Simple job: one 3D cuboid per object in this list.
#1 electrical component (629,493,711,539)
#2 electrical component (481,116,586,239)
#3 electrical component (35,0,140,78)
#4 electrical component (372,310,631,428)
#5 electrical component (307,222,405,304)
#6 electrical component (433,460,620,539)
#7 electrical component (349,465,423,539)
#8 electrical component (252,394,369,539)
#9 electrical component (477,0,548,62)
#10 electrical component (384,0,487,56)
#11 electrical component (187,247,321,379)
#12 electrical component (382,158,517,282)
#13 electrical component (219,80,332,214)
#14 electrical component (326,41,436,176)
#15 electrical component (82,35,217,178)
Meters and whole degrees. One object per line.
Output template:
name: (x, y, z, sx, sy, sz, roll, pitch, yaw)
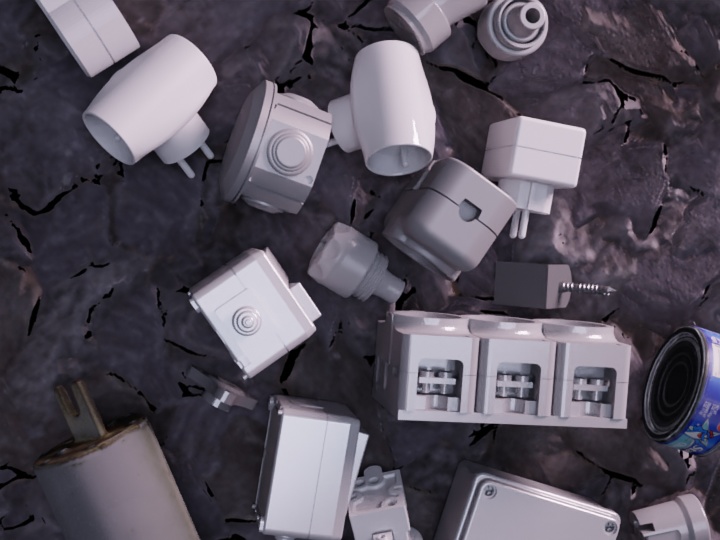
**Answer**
electrical component: (0.220, 0.184, 0.765, 0.046, 0.040, 0.040, -12, 95, -3)
electrical component: (0.112, -0.059, 0.720, 0.047, 0.066, 0.076, 10, 91, -10)
electrical component: (-0.177, -0.197, 0.668, 0.074, 0.052, 0.138, -34, 98, -7)
electrical component: (0.091, 0.063, 0.710, 0.150, 0.089, 0.061, 4, 92, -10)
electrical component: (0.000, 0.000, 0.715, 0.062, 0.043, 0.043, 31, 87, -11)
electrical component: (0.107, 0.199, 0.737, 0.109, 0.056, 0.108, 19, 90, -10)
electrical component: (0.016, 0.172, 0.720, 0.048, 0.066, 0.055, -12, 111, 2)
electrical component: (-0.034, 0.136, 0.706, 0.061, 0.062, 0.096, 9, 91, -11)
electrical component: (0.105, -0.163, 0.715, 0.043, 0.062, 0.043, -1, 93, -10)
electrical component: (0.050, -0.176, 0.714, 0.055, 0.045, 0.045, -41, 99, -5)
electrical component: (-0.066, 0.024, 0.677, 0.061, 0.096, 0.061, -35, 98, -7)
electrical component: (0.054, -0.032, 0.696, 0.054, 0.095, 0.059, 35, 87, -10)
electrical component: (-0.055, -0.076, 0.683, 0.051, 0.080, 0.080, 19, 89, -15)
electrical component: (0.006, -0.100, 0.706, 0.079, 0.044, 0.077, -16, 66, 23)
electrical component: (-0.123, -0.095, 0.685, 0.077, 0.044, 0.079, -49, 124, -21)
